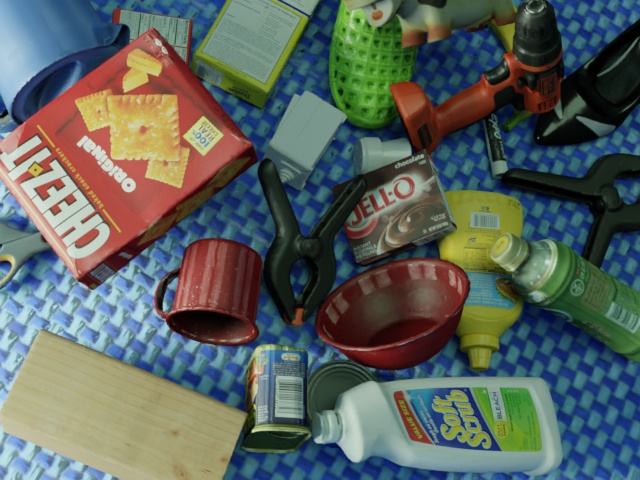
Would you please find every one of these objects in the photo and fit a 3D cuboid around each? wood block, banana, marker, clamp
[{"bbox_3d":[-0.183,0.170,0.996,0.206,0.091,0.090,23,67,-4],"label":"wood block"},{"bbox_3d":[0.228,-0.226,1.265,0.069,0.037,0.198,-8,72,-17],"label":"banana"},{"bbox_3d":[0.198,-0.129,1.232,0.020,0.020,0.121,-3,71,-14],"label":"marker"},{"bbox_3d":[0.324,-0.032,1.215,0.209,0.036,0.164,-19,79,-21],"label":"clamp"},{"bbox_3d":[-0.007,0.001,1.103,0.120,0.039,0.171,-1,96,-17],"label":"clamp"}]

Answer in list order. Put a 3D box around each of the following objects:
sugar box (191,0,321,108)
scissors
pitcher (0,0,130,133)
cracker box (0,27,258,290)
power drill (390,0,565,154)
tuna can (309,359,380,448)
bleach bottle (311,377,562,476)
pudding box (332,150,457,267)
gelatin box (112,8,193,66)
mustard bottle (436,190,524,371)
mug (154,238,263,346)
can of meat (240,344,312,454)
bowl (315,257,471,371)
[{"bbox_3d":[-0.065,-0.243,1.201,0.093,0.048,0.176,27,63,-2],"label":"sugar box"},{"bbox_3d":[-0.291,-0.012,1.080,0.201,0.016,0.096,-33,80,-22],"label":"scissors"},{"bbox_3d":[-0.319,-0.238,1.106,0.149,0.145,0.243,-23,73,-32],"label":"pitcher"},{"bbox_3d":[-0.194,-0.082,1.051,0.213,0.072,0.164,-38,79,-6],"label":"cracker box"},{"bbox_3d":[0.173,-0.170,1.149,0.187,0.184,0.057,-22,61,3],"label":"power drill"},{"bbox_3d":[0.021,0.166,1.075,0.086,0.034,0.086,4,69,-11],"label":"tuna can"},{"bbox_3d":[0.112,0.187,1.046,0.250,0.068,0.102,1,69,-24],"label":"bleach bottle"},{"bbox_3d":[0.078,-0.032,1.134,0.113,0.039,0.090,-21,74,12],"label":"pudding box"},{"bbox_3d":[-0.186,-0.210,1.169,0.089,0.030,0.073,7,67,-11],"label":"gelatin box"},{"bbox_3d":[0.169,0.045,1.140,0.096,0.058,0.191,6,69,-10],"label":"mustard bottle"},{"bbox_3d":[-0.112,0.052,1.066,0.117,0.093,0.081,-6,61,23],"label":"mug"},{"bbox_3d":[-0.042,0.154,1.029,0.057,0.102,0.084,5,67,-11],"label":"can of meat"},{"bbox_3d":[0.079,0.083,1.078,0.162,0.162,0.055,-30,118,-21],"label":"bowl"}]
